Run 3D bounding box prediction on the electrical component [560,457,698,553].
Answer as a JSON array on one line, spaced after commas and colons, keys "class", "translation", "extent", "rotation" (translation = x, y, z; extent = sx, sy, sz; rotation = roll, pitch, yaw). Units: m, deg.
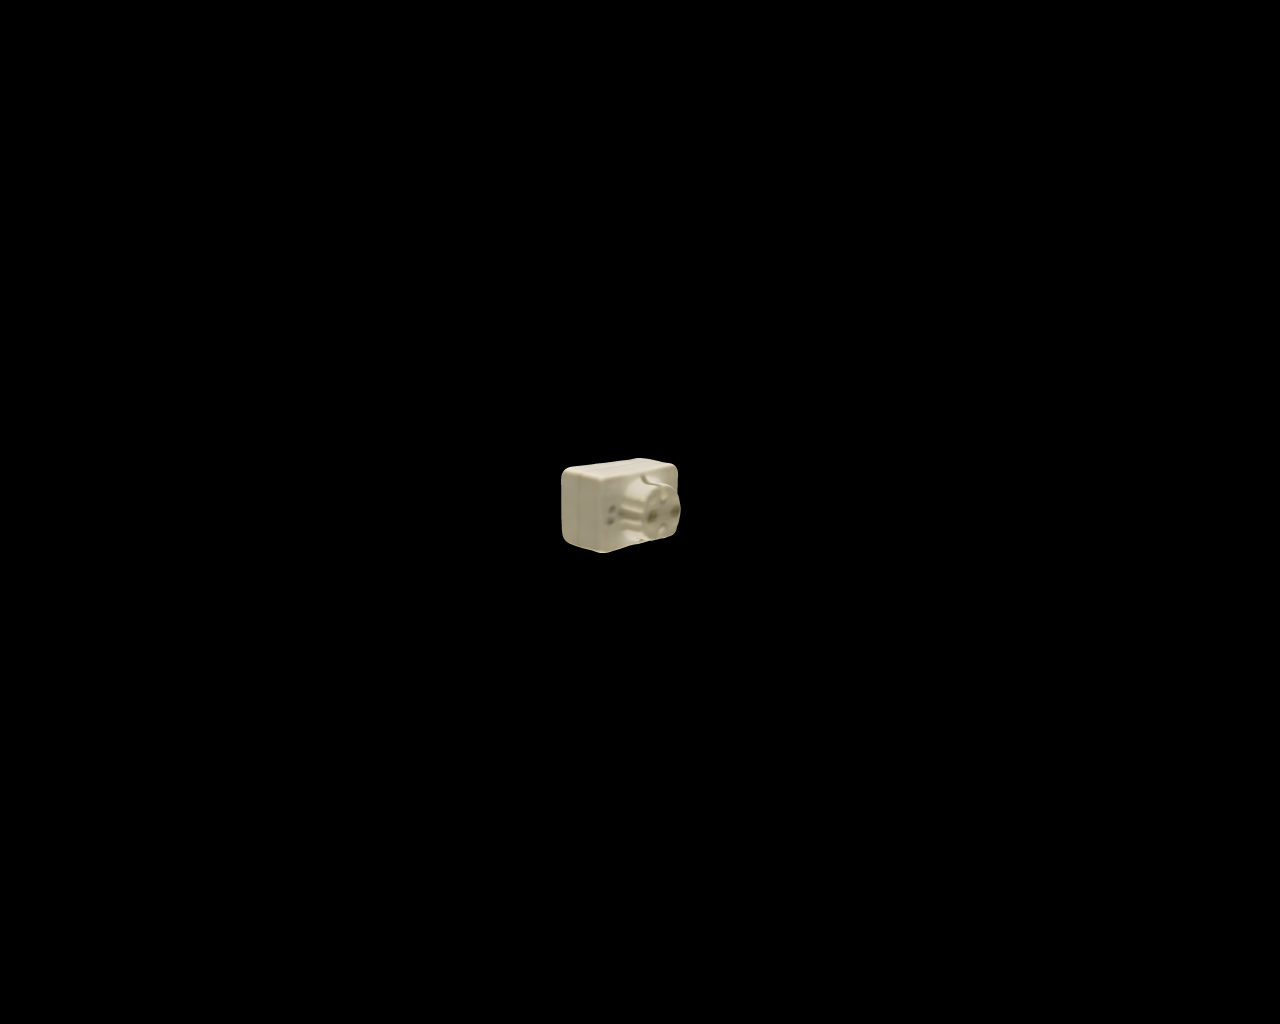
[{"class": "electrical component", "translation": [0.001, -0.003, 0.650], "extent": [0.066, 0.047, 0.077], "rotation": [-11, 17, -42]}]
